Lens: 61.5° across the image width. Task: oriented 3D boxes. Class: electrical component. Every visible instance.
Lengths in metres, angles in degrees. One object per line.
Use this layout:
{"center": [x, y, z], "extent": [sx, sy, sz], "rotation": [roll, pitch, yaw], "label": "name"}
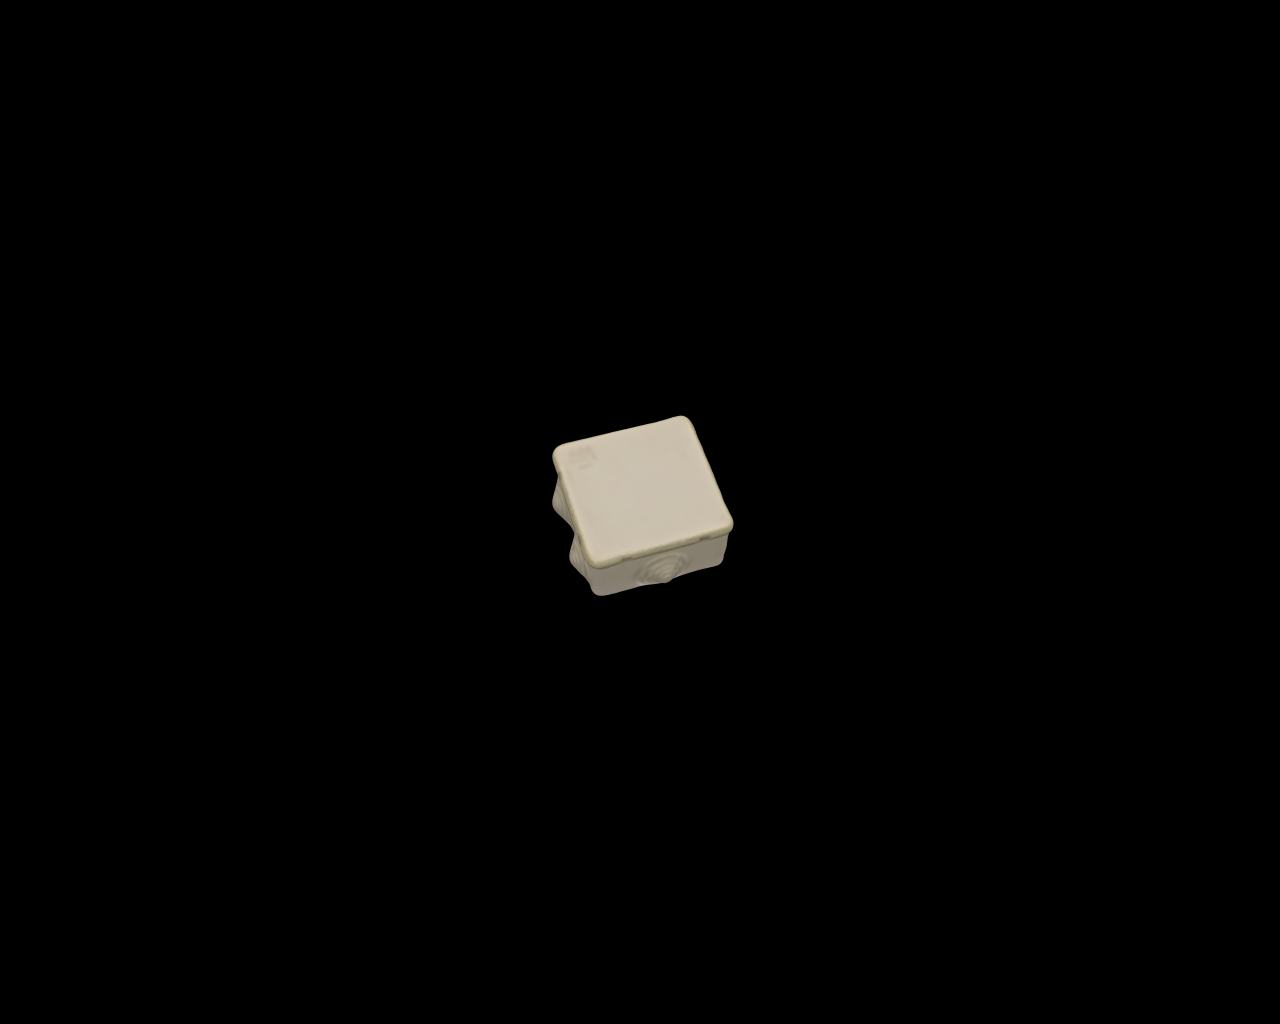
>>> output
{"center": [0.001, -0.003, 0.650], "extent": [0.100, 0.100, 0.048], "rotation": [-15, -32, -9], "label": "electrical component"}
